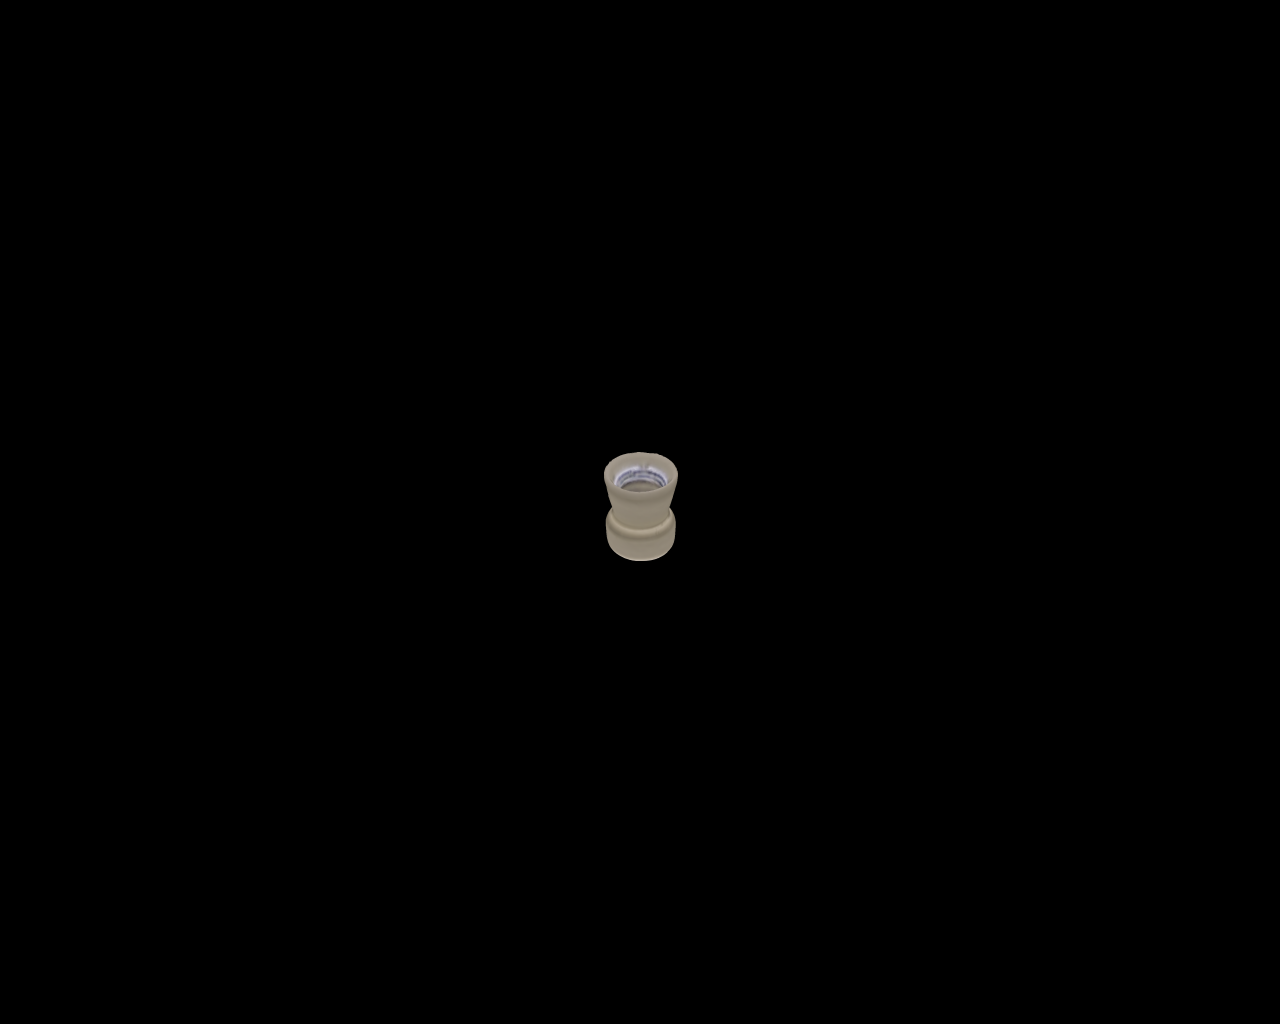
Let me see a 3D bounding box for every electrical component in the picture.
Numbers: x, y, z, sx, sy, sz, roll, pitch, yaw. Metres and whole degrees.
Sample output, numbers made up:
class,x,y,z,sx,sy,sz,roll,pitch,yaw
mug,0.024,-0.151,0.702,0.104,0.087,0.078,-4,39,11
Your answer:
class,x,y,z,sx,sy,sz,roll,pitch,yaw
electrical component,0.001,-0.003,0.650,0.045,0.055,0.045,0,37,0
